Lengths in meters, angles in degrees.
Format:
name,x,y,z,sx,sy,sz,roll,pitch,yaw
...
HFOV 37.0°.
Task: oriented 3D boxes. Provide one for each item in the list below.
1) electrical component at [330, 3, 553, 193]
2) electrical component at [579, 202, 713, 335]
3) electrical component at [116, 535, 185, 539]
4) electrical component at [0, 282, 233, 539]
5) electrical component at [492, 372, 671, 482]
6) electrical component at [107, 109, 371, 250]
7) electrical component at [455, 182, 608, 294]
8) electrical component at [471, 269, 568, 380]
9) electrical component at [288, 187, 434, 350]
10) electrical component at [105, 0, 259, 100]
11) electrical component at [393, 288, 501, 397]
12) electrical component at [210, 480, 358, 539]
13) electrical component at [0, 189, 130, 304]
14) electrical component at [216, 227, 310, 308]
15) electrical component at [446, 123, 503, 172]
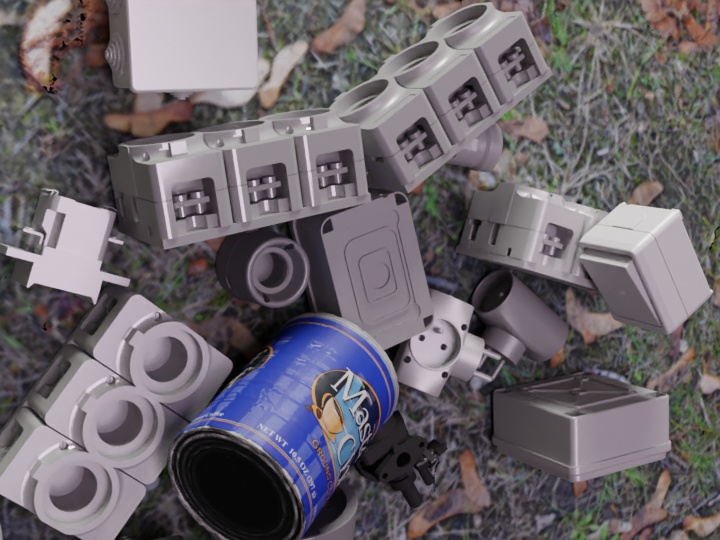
name,x,y,z,sx,sy,sz,roll,pitch,yaw
electrical component,0.051,-0.128,0.786,0.150,0.089,0.061,-40,116,-19
electrical component,0.217,0.006,0.818,0.061,0.062,0.096,-39,116,-19
electrical component,-0.155,0.232,0.733,0.100,0.048,0.099,-7,87,-14
electrical component,-0.166,0.096,0.714,0.089,0.062,0.150,40,78,-30
electrical component,0.184,0.128,0.901,0.109,0.109,0.056,-7,100,-30
electrical component,-0.082,-0.065,0.719,0.150,0.089,0.061,-15,106,-28
electrical component,0.168,-0.021,0.876,0.150,0.089,0.061,15,91,-32
electrical component,0.123,0.053,0.888,0.077,0.044,0.079,40,78,-30
electrical component,0.000,0.000,0.799,0.078,0.057,0.113,-22,109,-25
electrical component,-0.117,-0.162,0.704,0.100,0.048,0.099,-7,103,-30
electrical component,0.073,0.064,0.852,0.079,0.044,0.077,23,86,-7
electrical component,-0.056,0.193,0.774,0.108,0.108,0.060,-10,110,-29
electrical component,-0.189,-0.016,0.693,0.081,0.042,0.063,17,86,-32
electrical component,-0.068,-0.001,0.764,0.055,0.047,0.055,-6,102,-30
electrical component,0.082,-0.099,0.841,0.046,0.040,0.040,5,97,-25
